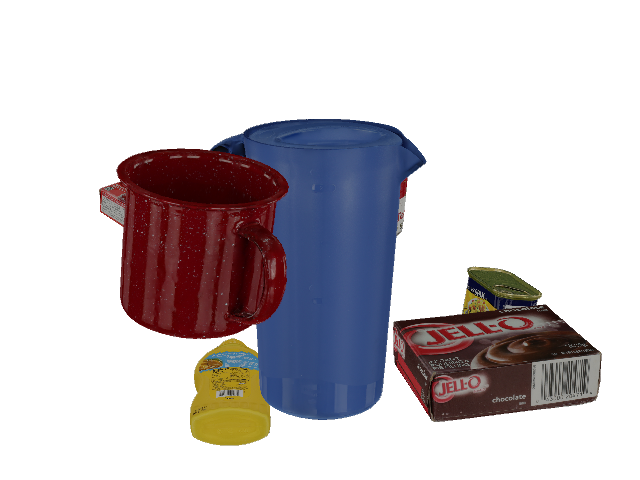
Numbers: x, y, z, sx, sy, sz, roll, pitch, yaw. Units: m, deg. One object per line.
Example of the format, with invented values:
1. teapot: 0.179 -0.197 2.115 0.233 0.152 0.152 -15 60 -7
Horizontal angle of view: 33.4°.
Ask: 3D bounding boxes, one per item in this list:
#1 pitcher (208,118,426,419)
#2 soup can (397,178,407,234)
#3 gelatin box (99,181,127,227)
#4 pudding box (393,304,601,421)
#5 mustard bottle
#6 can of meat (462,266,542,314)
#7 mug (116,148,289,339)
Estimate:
1. pitcher: -0.009 0.021 0.902 0.144 0.243 0.149 -10 20 -34
2. soup can: 0.067 -0.060 1.256 0.068 0.102 0.068 2 28 -1
3. gelatin box: -0.161 -0.033 1.045 0.089 0.030 0.073 30 36 31
4. pudding box: 0.112 0.077 0.694 0.113 0.039 0.090 -4 18 -10
5. mustard bottle: -0.112 0.181 1.351 0.096 0.058 0.191 -3 27 -2
6. can of meat: 0.198 0.084 1.194 0.057 0.084 0.102 4 14 -18
7. mug: -0.060 0.006 0.585 0.093 0.081 0.117 -14 31 -43
